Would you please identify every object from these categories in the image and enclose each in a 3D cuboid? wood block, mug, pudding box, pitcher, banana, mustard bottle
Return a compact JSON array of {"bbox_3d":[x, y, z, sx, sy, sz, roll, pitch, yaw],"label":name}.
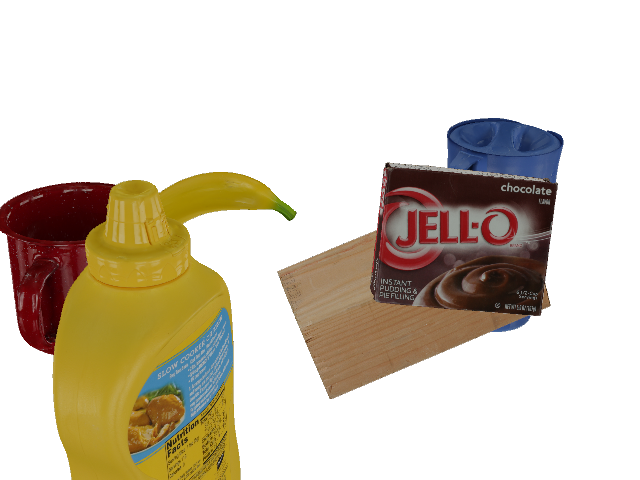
[{"bbox_3d":[0.080,0.042,0.921,0.206,0.091,0.090,-22,33,-2],"label":"wood block"},{"bbox_3d":[-0.151,0.024,0.649,0.093,0.081,0.117,5,26,9],"label":"mug"},{"bbox_3d":[0.093,-0.002,0.704,0.113,0.090,0.039,4,12,-2],"label":"pudding box"},{"bbox_3d":[0.203,-0.014,1.272,0.149,0.243,0.145,0,25,-4],"label":"pitcher"},{"bbox_3d":[-0.121,-0.027,1.025,0.198,0.069,0.037,-13,18,30],"label":"banana"},{"bbox_3d":[-0.072,0.065,0.452,0.058,0.192,0.096,14,31,24],"label":"mustard bottle"}]
